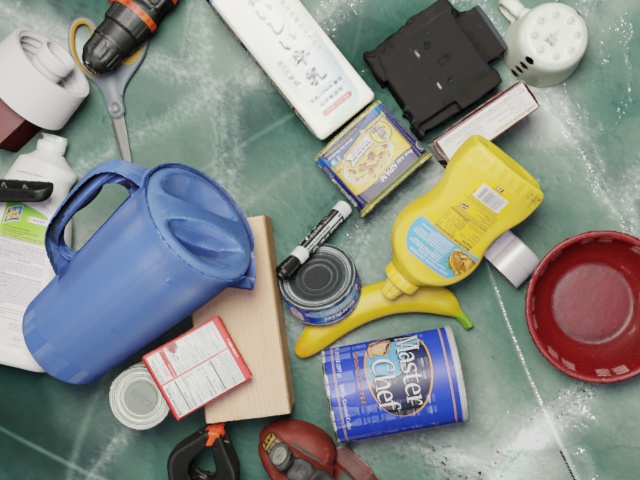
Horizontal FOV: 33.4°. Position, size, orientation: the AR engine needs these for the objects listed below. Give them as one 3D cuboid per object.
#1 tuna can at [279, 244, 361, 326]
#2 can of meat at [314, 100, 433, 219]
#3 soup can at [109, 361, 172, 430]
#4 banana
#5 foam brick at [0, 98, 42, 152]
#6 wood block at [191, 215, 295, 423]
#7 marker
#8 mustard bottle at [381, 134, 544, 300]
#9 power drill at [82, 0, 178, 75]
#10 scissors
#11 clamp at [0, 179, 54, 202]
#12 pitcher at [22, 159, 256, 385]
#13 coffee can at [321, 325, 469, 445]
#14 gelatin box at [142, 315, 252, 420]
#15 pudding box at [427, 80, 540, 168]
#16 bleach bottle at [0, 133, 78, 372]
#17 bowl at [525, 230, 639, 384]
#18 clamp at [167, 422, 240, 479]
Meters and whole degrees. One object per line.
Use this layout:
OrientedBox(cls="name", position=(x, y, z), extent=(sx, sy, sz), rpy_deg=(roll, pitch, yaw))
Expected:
OrientedBox(cls="tuna can", position=(0.000, 0.047, 1.141), extent=(0.086, 0.033, 0.086), rpy_deg=(-6, 56, 9))
OrientedBox(cls="can of meat", position=(0.056, -0.087, 1.146), extent=(0.102, 0.057, 0.084), rpy_deg=(-42, 87, 2))
OrientedBox(cls="soup can", position=(-0.181, 0.161, 1.138), extent=(0.068, 0.102, 0.068), rpy_deg=(0, 91, 3))
OrientedBox(cls="banana", position=(0.065, 0.080, 1.158), extent=(0.198, 0.037, 0.069), rpy_deg=(-10, 89, 3))
OrientedBox(cls="foam brick", position=(-0.338, -0.132, 1.152), extent=(0.051, 0.078, 0.053), rpy_deg=(-42, 89, 1))
OrientedBox(cls="wood block", position=(-0.086, 0.082, 1.139), extent=(0.091, 0.090, 0.206), rpy_deg=(-8, 90, 2))
OrientedBox(cls="marker", position=(-0.008, 0.001, 1.137), extent=(0.020, 0.020, 0.121), rpy_deg=(42, 58, 1))
OrientedBox(cls="mustard bottle", position=(0.130, -0.009, 1.090), extent=(0.096, 0.058, 0.192), rpy_deg=(36, 111, -16))
OrientedBox(cls="power drill", position=(-0.241, -0.294, 1.142), extent=(0.187, 0.057, 0.184), rpy_deg=(39, 79, -3))
OrientedBox(cls="scissors", position=(-0.210, -0.159, 1.176), extent=(0.096, 0.016, 0.202), rpy_deg=(-26, 90, 2))
OrientedBox(cls="clamp", position=(-0.380, -0.058, 1.130), extent=(0.164, 0.036, 0.210), rpy_deg=(47, 121, 1))
OrientedBox(cls="pitcher", position=(-0.195, 0.036, 1.052), extent=(0.243, 0.144, 0.149), rpy_deg=(-38, 67, 30))
OrientedBox(cls="coffee can", position=(0.079, 0.153, 1.126), extent=(0.140, 0.103, 0.103), rpy_deg=(-11, 91, 3))
OrientedBox(cls="gelatin box", position=(-0.124, 0.128, 1.075), extent=(0.089, 0.030, 0.073), rpy_deg=(-29, 90, -7))
OrientedBox(cls="pudding box", position=(0.171, -0.120, 1.124), extent=(0.113, 0.090, 0.039), rpy_deg=(-37, 91, 3))
OrientedBox(cls="bleach bottle", position=(-0.310, 0.010, 1.162), extent=(0.102, 0.068, 0.251), rpy_deg=(13, 89, 2))
OrientedBox(cls="bowl", position=(0.296, 0.070, 1.139), extent=(0.162, 0.055, 0.162), rpy_deg=(0, 91, 3))
OrientedBox(cls="clamp", position=(-0.142, 0.268, 1.152), extent=(0.120, 0.039, 0.171), rpy_deg=(9, 111, 0))
